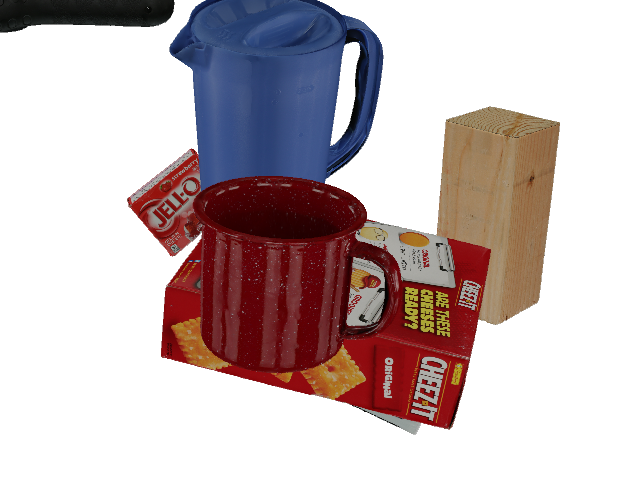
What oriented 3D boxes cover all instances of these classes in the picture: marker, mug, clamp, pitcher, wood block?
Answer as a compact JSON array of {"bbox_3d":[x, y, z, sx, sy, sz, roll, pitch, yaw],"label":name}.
[{"bbox_3d":[0.037,0.148,0.997,0.121,0.020,0.020,23,6,15],"label":"marker"},{"bbox_3d":[-0.013,0.021,0.578,0.117,0.081,0.093,11,24,14],"label":"mug"},{"bbox_3d":[-0.174,-0.142,0.607,0.171,0.039,0.120,-5,23,-12],"label":"clamp"},{"bbox_3d":[-0.040,-0.092,0.959,0.149,0.243,0.144,17,38,17],"label":"pitcher"},{"bbox_3d":[0.186,-0.028,1.144,0.090,0.206,0.090,20,28,38],"label":"wood block"}]

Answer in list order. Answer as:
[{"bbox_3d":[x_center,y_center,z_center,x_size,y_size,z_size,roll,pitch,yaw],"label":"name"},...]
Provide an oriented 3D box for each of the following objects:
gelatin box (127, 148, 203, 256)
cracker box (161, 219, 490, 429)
[{"bbox_3d":[-0.143,-0.039,1.105,0.089,0.073,0.030,-38,23,-1],"label":"gelatin box"},{"bbox_3d":[0.009,0.046,0.797,0.214,0.072,0.164,14,30,8],"label":"cracker box"}]
